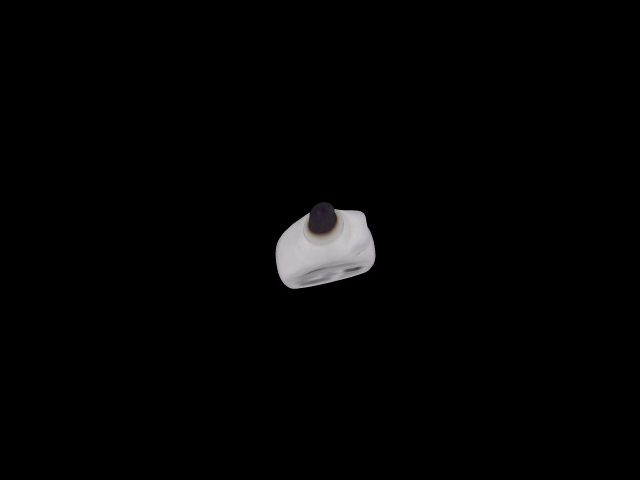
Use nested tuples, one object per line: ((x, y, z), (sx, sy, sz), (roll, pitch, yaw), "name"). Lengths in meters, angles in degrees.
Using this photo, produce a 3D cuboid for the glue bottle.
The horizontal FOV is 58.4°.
((0.004, 0.001, 0.400), (0.078, 0.173, 0.037), (-11, 78, -2), "glue bottle")
